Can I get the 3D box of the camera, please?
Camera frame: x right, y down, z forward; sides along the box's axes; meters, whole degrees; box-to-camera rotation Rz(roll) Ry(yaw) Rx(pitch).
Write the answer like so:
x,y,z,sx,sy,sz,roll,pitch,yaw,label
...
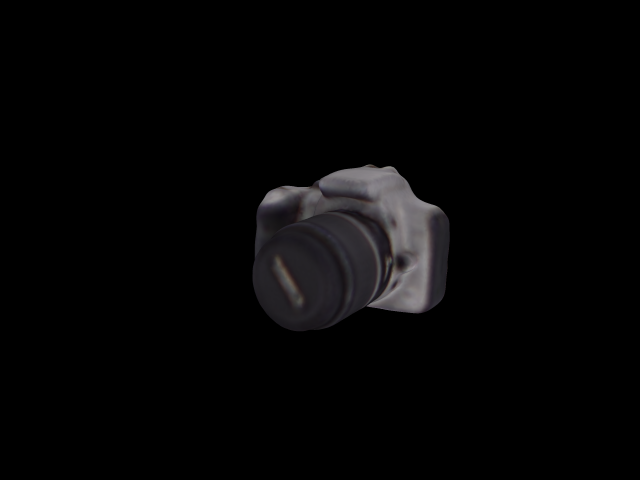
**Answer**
x,y,z,sx,sy,sz,roll,pitch,yaw,label
0.004,0.001,0.400,0.142,0.101,0.137,8,16,31,camera
